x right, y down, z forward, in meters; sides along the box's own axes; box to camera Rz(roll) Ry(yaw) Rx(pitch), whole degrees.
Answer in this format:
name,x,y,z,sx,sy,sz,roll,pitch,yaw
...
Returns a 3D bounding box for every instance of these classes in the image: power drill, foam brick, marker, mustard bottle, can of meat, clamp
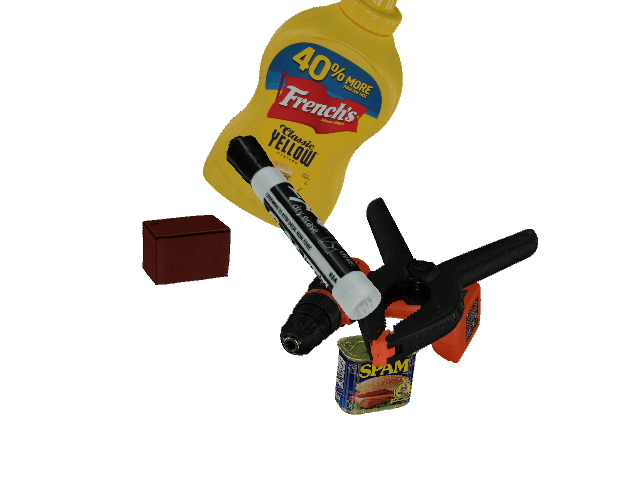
name,x,y,z,sx,sy,sz,roll,pitch,yaw
power drill,0.068,0.080,1.147,0.188,0.057,0.184,9,29,22
foam brick,-0.135,0.008,1.072,0.078,0.051,0.053,-6,21,-23
marker,-0.011,-0.010,0.526,0.020,0.020,0.121,0,43,-48
mustard bottle,0.001,-0.099,0.726,0.096,0.192,0.058,30,30,-5
can of meat,0.070,0.169,1.356,0.102,0.084,0.057,-5,26,-21
clamp,0.080,0.032,0.941,0.165,0.036,0.209,17,41,26
